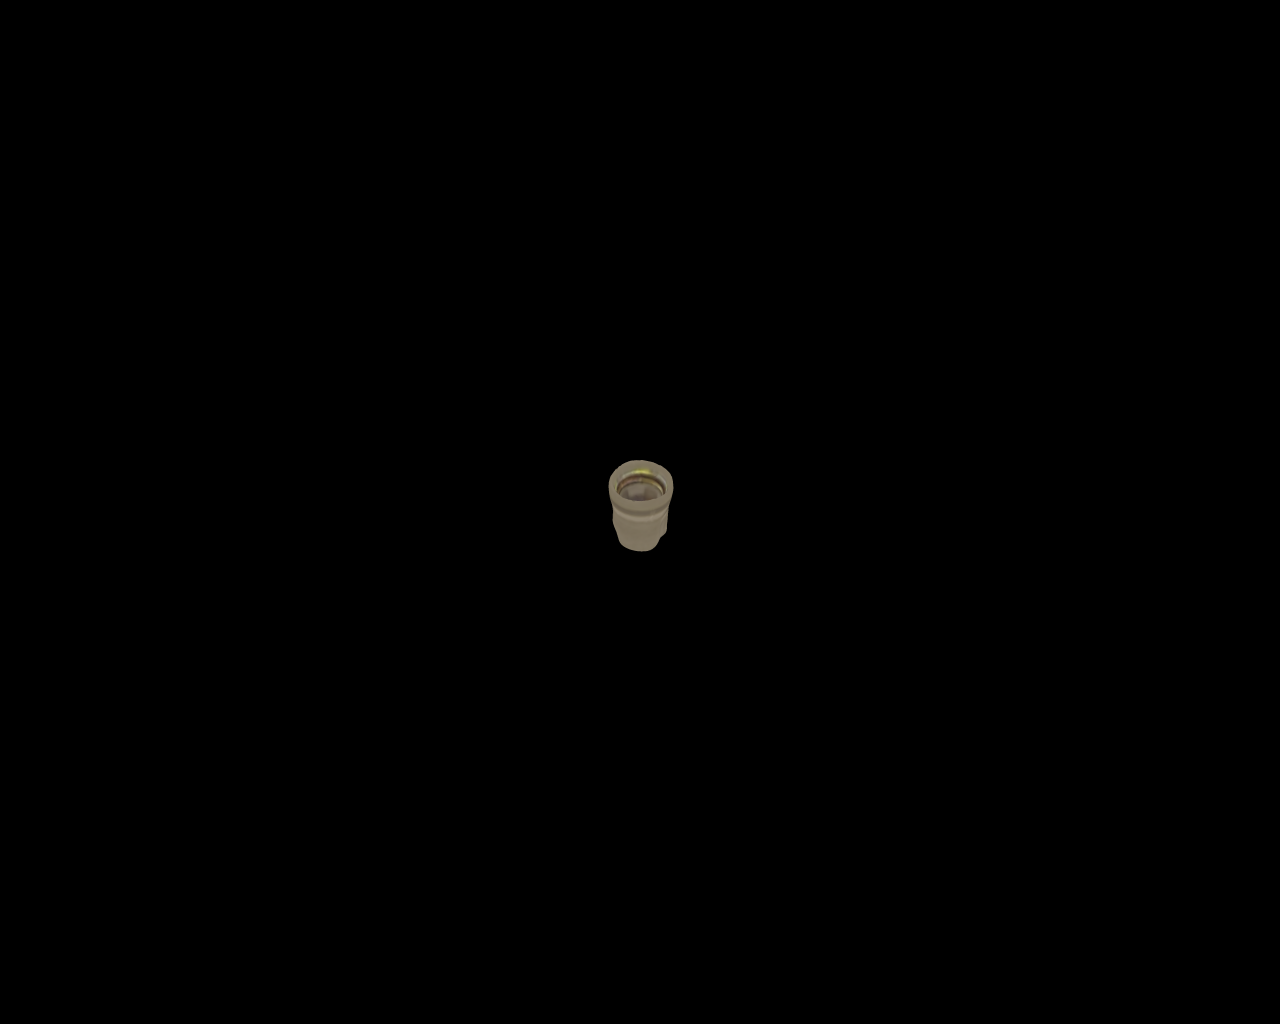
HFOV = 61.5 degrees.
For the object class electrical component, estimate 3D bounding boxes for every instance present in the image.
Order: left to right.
[{"bbox_3d":[0.001,-0.003,0.650,0.040,0.046,0.040,0,43,0],"label":"electrical component"}]
